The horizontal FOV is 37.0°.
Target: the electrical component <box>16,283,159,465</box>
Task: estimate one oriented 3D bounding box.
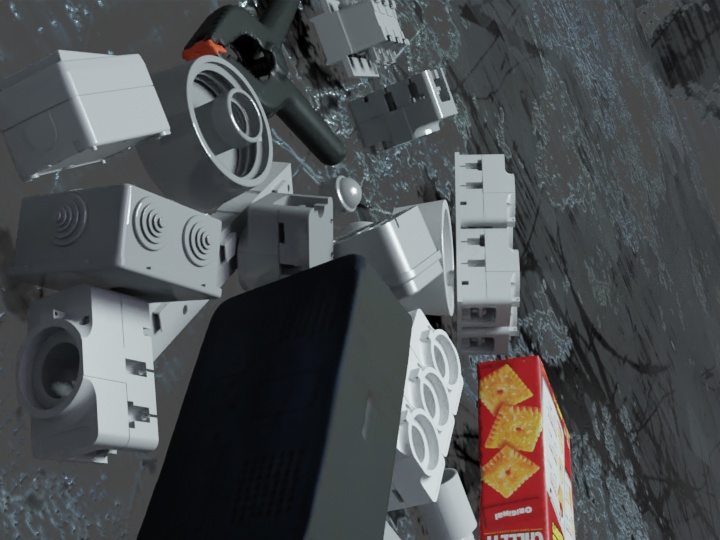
[{"bbox_3d":[-0.152,0.058,0.598,0.056,0.050,0.089,23,54,-56],"label":"electrical component"}]

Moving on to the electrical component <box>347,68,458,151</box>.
[{"bbox_3d":[0.043,-0.153,1.046,0.050,0.089,0.055,-29,100,-63],"label":"electrical component"}]

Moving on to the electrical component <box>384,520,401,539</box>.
[{"bbox_3d":[-0.011,0.213,0.771,0.099,0.048,0.099,55,32,-28],"label":"electrical component"}]

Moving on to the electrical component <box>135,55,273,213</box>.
[{"bbox_3d":[-0.106,-0.101,0.770,0.108,0.060,0.108,39,41,-46],"label":"electrical component"}]

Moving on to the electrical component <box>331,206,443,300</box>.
[{"bbox_3d":[0.000,0.000,0.848,0.057,0.113,0.078,66,28,-5],"label":"electrical component"}]

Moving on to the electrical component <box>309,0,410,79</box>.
[{"bbox_3d":[0.003,-0.224,1.016,0.121,0.063,0.078,-40,110,-75],"label":"electrical component"}]

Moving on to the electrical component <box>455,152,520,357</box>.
[{"bbox_3d":[0.129,-0.017,1.109,0.105,0.060,0.186,83,8,-55],"label":"electrical component"}]

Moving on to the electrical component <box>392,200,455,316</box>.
[{"bbox_3d":[0.053,-0.010,0.998,0.108,0.060,0.108,-3,90,-80],"label":"electrical component"}]

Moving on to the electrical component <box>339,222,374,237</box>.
[{"bbox_3d":[0.003,-0.004,0.936,0.044,0.044,0.065,36,48,-49],"label":"electrical component"}]

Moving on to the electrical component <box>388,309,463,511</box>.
[{"bbox_3d":[0.037,0.115,0.903,0.089,0.062,0.150,58,30,-26],"label":"electrical component"}]

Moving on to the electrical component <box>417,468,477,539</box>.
[{"bbox_3d":[0.078,0.219,0.937,0.043,0.043,0.081,-33,104,-62],"label":"electrical component"}]

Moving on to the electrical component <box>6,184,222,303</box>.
[{"bbox_3d":[-0.138,-0.013,0.618,0.100,0.100,0.048,22,68,-56],"label":"electrical component"}]

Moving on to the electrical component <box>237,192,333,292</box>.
[{"bbox_3d":[-0.054,-0.008,0.791,0.050,0.056,0.089,-42,135,-65],"label":"electrical component"}]

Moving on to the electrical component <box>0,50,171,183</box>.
[{"bbox_3d":[-0.166,-0.098,0.654,0.096,0.062,0.061,-30,100,-62],"label":"electrical component"}]
